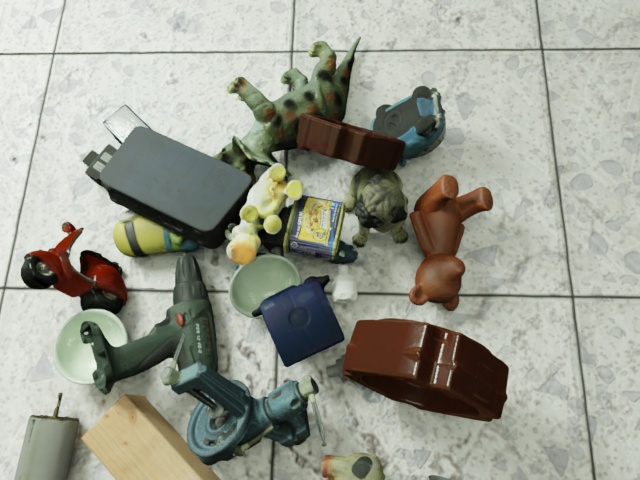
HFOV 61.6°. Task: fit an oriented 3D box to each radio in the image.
[{"bbox_3d":[-0.238,-0.087,0.897,0.230,0.073,0.131,24,64,10],"label":"radio"}]

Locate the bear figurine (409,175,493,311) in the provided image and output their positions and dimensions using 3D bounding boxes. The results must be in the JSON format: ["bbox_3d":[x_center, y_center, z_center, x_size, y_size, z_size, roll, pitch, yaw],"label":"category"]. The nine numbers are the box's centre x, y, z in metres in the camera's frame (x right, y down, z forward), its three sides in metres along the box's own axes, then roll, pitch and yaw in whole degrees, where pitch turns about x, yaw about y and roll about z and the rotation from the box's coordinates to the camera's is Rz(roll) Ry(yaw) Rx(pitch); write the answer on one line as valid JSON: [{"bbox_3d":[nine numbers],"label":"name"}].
[{"bbox_3d":[0.210,0.011,0.889,0.120,0.132,0.196,16,62,-26],"label":"bear figurine"}]

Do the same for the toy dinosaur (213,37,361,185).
[{"bbox_3d":[-0.034,-0.235,0.992,0.405,0.131,0.192,-32,91,-15],"label":"toy dinosaur"}]

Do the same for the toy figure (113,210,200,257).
[{"bbox_3d":[-0.273,-0.012,0.945,0.180,0.082,0.089,3,70,1],"label":"toy figure"}]

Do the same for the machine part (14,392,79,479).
[{"bbox_3d":[-0.431,0.362,0.833,0.079,0.079,0.243,3,72,4],"label":"machine part"}]

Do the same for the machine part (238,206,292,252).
[{"bbox_3d":[-0.110,-0.024,0.932,0.139,0.039,0.084,4,82,34],"label":"machine part"}]

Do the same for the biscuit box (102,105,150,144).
[{"bbox_3d":[-0.313,-0.162,1.004,0.059,0.062,0.203,-44,76,-11],"label":"biscuit box"}]

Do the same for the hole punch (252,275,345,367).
[{"bbox_3d":[-0.029,0.131,0.861,0.142,0.092,0.115,-25,96,-1],"label":"hole punch"}]

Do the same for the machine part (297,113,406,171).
[{"bbox_3d":[0.050,-0.161,0.891,0.179,0.179,0.056,17,105,8],"label":"machine part"}]

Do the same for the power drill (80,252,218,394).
[{"bbox_3d":[-0.267,0.143,0.860,0.207,0.086,0.232,-9,76,-44],"label":"power drill"}]

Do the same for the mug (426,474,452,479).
[{"bbox_3d":[0.171,0.409,0.785,0.110,0.081,0.107,17,83,-3],"label":"mug"}]

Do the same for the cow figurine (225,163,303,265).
[{"bbox_3d":[-0.102,-0.038,0.861,0.068,0.098,0.167,36,78,-19],"label":"cow figurine"}]

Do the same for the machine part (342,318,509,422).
[{"bbox_3d":[0.151,0.186,0.779,0.202,0.201,0.087,-9,55,47],"label":"machine part"}]

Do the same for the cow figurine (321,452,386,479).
[{"bbox_3d":[0.071,0.416,0.790,0.127,0.085,0.195,-8,71,7],"label":"cow figurine"}]

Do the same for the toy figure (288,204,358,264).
[{"bbox_3d":[-0.001,-0.004,0.939,0.155,0.057,0.064,38,54,16],"label":"toy figure"}]

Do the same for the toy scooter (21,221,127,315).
[{"bbox_3d":[-0.401,0.044,0.904,0.075,0.183,0.135,-28,47,26],"label":"toy scooter"}]

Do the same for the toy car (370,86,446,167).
[{"bbox_3d":[0.170,-0.199,0.967,0.103,0.162,0.109,14,62,-39],"label":"toy car"}]

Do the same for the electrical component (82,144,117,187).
[{"bbox_3d":[-0.399,-0.138,1.009,0.119,0.047,0.075,35,76,11],"label":"electrical component"}]

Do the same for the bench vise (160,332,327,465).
[{"bbox_3d":[-0.125,0.242,0.788,0.224,0.240,0.129,-26,37,21],"label":"bench vise"}]

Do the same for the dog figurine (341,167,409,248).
[{"bbox_3d":[0.098,-0.085,0.892,0.121,0.190,0.172,-16,70,-3],"label":"dog figurine"}]
